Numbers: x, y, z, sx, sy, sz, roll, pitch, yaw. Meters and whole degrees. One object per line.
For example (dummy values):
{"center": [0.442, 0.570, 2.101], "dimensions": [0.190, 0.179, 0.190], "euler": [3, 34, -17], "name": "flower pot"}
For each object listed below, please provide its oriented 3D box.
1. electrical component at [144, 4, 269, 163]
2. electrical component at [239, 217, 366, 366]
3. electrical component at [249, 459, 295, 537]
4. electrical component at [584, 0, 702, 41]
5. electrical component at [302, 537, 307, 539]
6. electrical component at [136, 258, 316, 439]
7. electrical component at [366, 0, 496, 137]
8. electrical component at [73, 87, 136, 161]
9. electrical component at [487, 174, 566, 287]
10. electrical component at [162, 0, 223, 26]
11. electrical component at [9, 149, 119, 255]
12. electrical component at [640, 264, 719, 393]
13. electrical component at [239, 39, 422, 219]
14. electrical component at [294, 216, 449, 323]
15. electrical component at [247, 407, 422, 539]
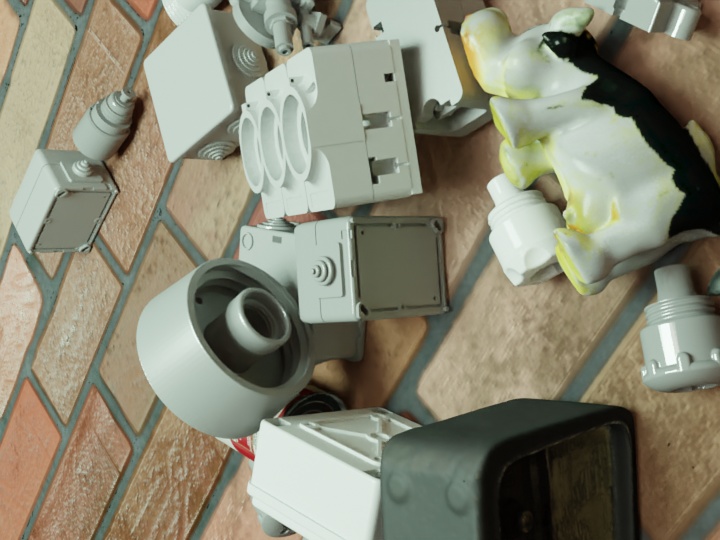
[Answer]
{"center": [-0.111, -0.137, 0.807], "dimensions": [0.100, 0.048, 0.099], "euler": [-30, 71, 43], "name": "electrical component"}
{"center": [-0.042, 0.014, 0.742], "dimensions": [0.100, 0.048, 0.099], "euler": [11, 99, 45], "name": "electrical component"}
{"center": [-0.059, 0.156, 0.771], "dimensions": [0.062, 0.048, 0.048], "euler": [50, 125, 41], "name": "electrical component"}
{"center": [0.149, -0.154, 0.541], "dimensions": [0.066, 0.048, 0.055], "euler": [39, 126, 38], "name": "electrical component"}
{"center": [-0.013, 0.175, 0.722], "dimensions": [0.045, 0.045, 0.055], "euler": [39, 119, 38], "name": "electrical component"}
{"center": [-0.076, 0.043, 0.668], "dimensions": [0.060, 0.108, 0.108], "euler": [-39, 64, 33], "name": "electrical component"}
{"center": [0.050, -0.129, 0.636], "dimensions": [0.050, 0.056, 0.089], "euler": [-29, 71, 43], "name": "electrical component"}
{"center": [-0.215, -0.127, 0.921], "dimensions": [0.078, 0.040, 0.040], "euler": [-43, 62, 38], "name": "electrical component"}
{"center": [0.092, -0.025, 0.605], "dimensions": [0.043, 0.043, 0.062], "euler": [-42, 62, 38], "name": "electrical component"}
{"center": [-0.123, -0.219, 0.820], "dimensions": [0.081, 0.043, 0.043], "euler": [-28, 72, 43], "name": "electrical component"}
{"center": [-0.264, -0.068, 0.959], "dimensions": [0.061, 0.062, 0.096], "euler": [55, 128, 29], "name": "electrical component"}
{"center": [0.161, 0.029, 0.537], "dimensions": [0.048, 0.048, 0.062], "euler": [-22, 69, 44], "name": "electrical component"}
{"center": [-0.025, -0.082, 0.664], "dimensions": [0.150, 0.062, 0.089], "euler": [-179, 80, -70], "name": "electrical component"}
{"center": [0.000, 0.000, 0.664], "dimensions": [0.061, 0.096, 0.061], "euler": [-6, 88, 46], "name": "electrical component"}
{"center": [0.007, 0.128, 0.654], "dimensions": [0.109, 0.109, 0.056], "euler": [18, 102, 44], "name": "electrical component"}
